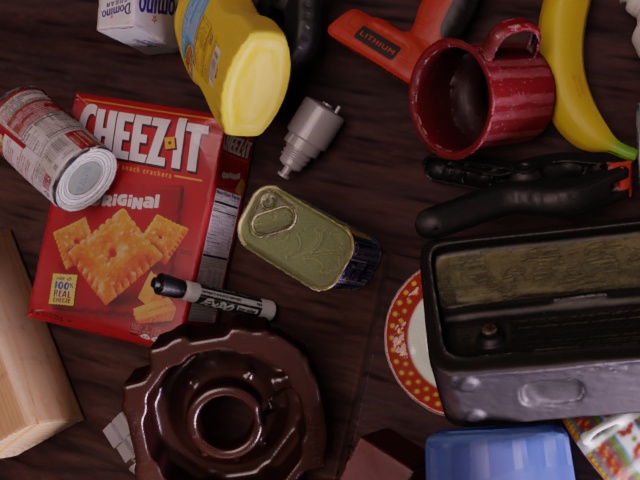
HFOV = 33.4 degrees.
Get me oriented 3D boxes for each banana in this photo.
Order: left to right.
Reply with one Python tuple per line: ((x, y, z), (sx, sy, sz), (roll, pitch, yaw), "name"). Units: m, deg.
((0.207, -0.154, 0.854), (0.069, 0.037, 0.198), (-6, 84, 3), "banana")

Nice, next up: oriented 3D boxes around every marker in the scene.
((-0.091, 0.049, 0.911), (0.020, 0.120, 0.020), (-24, 58, 46), "marker")

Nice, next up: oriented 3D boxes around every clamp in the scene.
((-0.028, -0.219, 0.935), (0.165, 0.036, 0.210), (38, 115, 52), "clamp")
((0.153, -0.037, 0.829), (0.172, 0.120, 0.039), (-2, 125, 20), "clamp")

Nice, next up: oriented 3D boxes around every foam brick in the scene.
((0.053, 0.190, 0.860), (0.051, 0.078, 0.053), (29, 96, 20), "foam brick")

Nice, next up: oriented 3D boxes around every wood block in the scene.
((-0.317, 0.096, 1.010), (0.091, 0.090, 0.206), (-29, 75, 16), "wood block")

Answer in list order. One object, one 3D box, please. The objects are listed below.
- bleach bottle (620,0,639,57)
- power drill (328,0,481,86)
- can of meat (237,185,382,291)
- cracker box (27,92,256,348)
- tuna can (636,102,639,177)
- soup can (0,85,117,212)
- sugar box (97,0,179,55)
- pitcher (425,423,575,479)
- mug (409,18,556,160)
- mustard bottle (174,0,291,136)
((0.330, -0.118, 0.787), (0.103, 0.068, 0.251), (-48, 68, 11), "bleach bottle")
((0.088, -0.232, 0.895), (0.185, 0.057, 0.188), (38, 100, 23), "power drill")
((-0.006, 0.001, 0.897), (0.102, 0.083, 0.057), (31, 97, 21), "can of meat")
((-0.162, -0.015, 0.967), (0.164, 0.072, 0.214), (11, 89, 22), "cracker box")
((0.257, -0.061, 0.797), (0.034, 0.086, 0.086), (-3, 84, 20), "tuna can")
((-0.234, -0.080, 0.930), (0.102, 0.068, 0.068), (39, 100, 24), "soup can")
((-0.158, -0.267, 0.977), (0.048, 0.093, 0.176), (-1, 85, 21), "sugar box")
((0.134, 0.263, 0.800), (0.149, 0.145, 0.243), (-5, 81, 10), "pitcher")
((0.134, -0.122, 0.833), (0.093, 0.081, 0.117), (51, 135, 34), "mug")
((-0.085, -0.174, 0.928), (0.192, 0.058, 0.096), (-124, 41, -49), "mustard bottle")
